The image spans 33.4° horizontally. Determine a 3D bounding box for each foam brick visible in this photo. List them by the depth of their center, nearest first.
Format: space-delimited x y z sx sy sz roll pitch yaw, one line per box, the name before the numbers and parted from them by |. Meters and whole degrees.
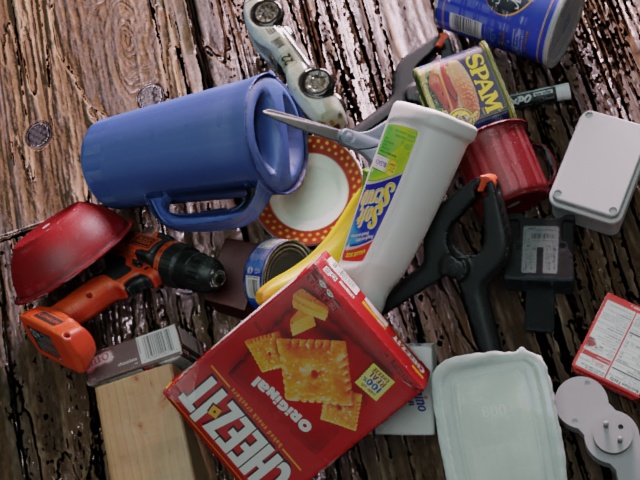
foam brick | -0.087 0.045 1.193 0.053 0.051 0.078 14 75 19

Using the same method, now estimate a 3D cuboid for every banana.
banana | 0.004 0.011 1.151 0.037 0.069 0.197 13 56 48

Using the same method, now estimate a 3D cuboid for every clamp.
clamp | 0.151 0.036 1.106 0.165 0.036 0.210 29 108 17
clamp | 0.102 -0.158 1.219 0.120 0.039 0.171 14 76 9

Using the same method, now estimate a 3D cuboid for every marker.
marker | 0.220 -0.155 1.199 0.121 0.020 0.020 -11 69 10

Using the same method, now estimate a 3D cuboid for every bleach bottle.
bleach bottle | 0.073 -0.013 1.100 0.103 0.068 0.251 30 100 61

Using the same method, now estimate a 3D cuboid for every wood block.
wood block | -0.163 0.248 1.122 0.090 0.090 0.206 -19 69 8

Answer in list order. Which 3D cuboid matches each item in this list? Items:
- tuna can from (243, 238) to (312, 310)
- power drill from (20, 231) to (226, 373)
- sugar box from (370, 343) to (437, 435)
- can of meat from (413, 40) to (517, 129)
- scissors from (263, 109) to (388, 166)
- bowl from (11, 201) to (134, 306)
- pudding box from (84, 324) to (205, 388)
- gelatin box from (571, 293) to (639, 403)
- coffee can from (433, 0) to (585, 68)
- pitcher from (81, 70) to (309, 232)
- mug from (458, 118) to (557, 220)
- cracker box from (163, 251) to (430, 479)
tuna can | -0.044 0.041 1.163 0.034 0.086 0.086 5 71 42
power drill | -0.214 0.063 1.156 0.185 0.057 0.187 13 42 45
sugar box | 0.034 0.155 1.118 0.176 0.048 0.093 -1 91 12
can of meat | 0.157 -0.155 1.166 0.084 0.057 0.102 -20 78 1
scissors | 0.042 -0.122 1.149 0.201 0.016 0.096 31 69 -15
bowl | -0.291 0.004 1.201 0.162 0.162 0.055 -33 105 1
pudding box | -0.191 0.135 1.168 0.113 0.090 0.039 -18 70 7
gelatin box | 0.307 0.109 1.082 0.073 0.030 0.089 26 80 19
coffee can | 0.212 -0.264 1.193 0.140 0.102 0.103 24 79 21
pitcher | -0.146 -0.092 1.192 0.243 0.149 0.145 -8 107 28
mug | 0.204 -0.074 1.146 0.117 0.093 0.081 -11 71 -27
cracker box | -0.024 0.142 1.064 0.214 0.072 0.164 -40 90 14
